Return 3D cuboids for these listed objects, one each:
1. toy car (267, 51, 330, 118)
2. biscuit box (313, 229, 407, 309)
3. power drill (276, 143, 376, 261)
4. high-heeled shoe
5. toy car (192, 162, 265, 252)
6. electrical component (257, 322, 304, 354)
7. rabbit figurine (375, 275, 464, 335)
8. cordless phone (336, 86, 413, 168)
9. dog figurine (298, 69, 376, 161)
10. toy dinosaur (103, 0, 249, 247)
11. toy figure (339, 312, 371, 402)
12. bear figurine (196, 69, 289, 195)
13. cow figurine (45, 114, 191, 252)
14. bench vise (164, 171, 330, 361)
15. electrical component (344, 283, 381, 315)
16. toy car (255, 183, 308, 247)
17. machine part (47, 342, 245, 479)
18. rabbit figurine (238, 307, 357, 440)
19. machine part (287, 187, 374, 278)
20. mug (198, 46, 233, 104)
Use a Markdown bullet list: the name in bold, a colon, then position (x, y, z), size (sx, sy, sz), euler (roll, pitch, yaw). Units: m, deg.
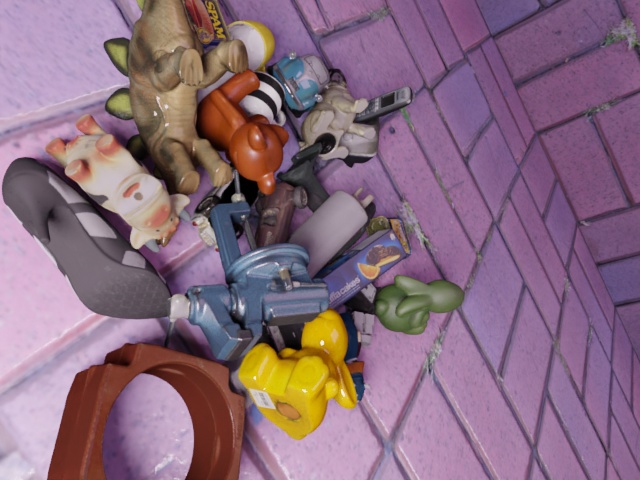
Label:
- **toy car**: position (-0.031, -0.299, 1.016), size (0.109, 0.103, 0.162), euler (59, 5, -10)
- **biscuit box**: position (0.058, 0.056, 0.958), size (0.203, 0.059, 0.062), euler (-34, 99, -22)
- **power drill**: position (0.016, -0.078, 1.035), size (0.207, 0.086, 0.232), euler (62, 39, -22)
- **high-heeled shoe**: position (-0.277, 0.004, 0.658), size (0.145, 0.086, 0.248), euler (54, -1, 39)
- **toy car**: position (-0.137, -0.065, 0.849), size (0.073, 0.056, 0.202), euler (53, 42, -27)
- **electrical component**: position (-0.052, 0.149, 0.851), size (0.134, 0.058, 0.114), euler (-21, 92, -53)
- **rabbit figurine**: position (0.199, 0.114, 1.085), size (0.159, 0.170, 0.121), euler (21, 58, -46)
- **cordless phone**: position (0.117, -0.243, 1.142), size (0.088, 0.184, 0.146), euler (38, 46, -41)
- **dog figurine**: position (0.004, -0.263, 1.109), size (0.191, 0.172, 0.121), euler (55, -18, 42)
- **toy dinosaur**: position (-0.199, -0.221, 0.695), size (0.105, 0.199, 0.470), euler (-10, 113, -53)
- **toy figure**: position (0.048, 0.205, 0.943), size (0.057, 0.064, 0.154), euler (12, 62, -63)
- **bear figurine**: position (-0.097, -0.160, 0.784), size (0.132, 0.196, 0.120), euler (-34, 133, -24)
- **cow figurine**: position (-0.234, -0.063, 0.635), size (0.085, 0.195, 0.127), euler (-48, 136, -10)
- **bench vise**: position (-0.107, 0.036, 0.725), size (0.224, 0.128, 0.241), euler (-8, 60, -21)
- **electrical component**: position (0.063, 0.087, 1.031), size (0.119, 0.048, 0.075), euler (45, 43, -28)
- **toy car**: position (-0.079, -0.013, 0.863), size (0.053, 0.089, 0.202), euler (60, 34, -44)
- **machine part**: position (-0.190, 0.232, 0.617), size (0.201, 0.087, 0.201), euler (29, 51, -41)
- **rabbit figurine**: position (-0.004, 0.176, 0.742), size (0.162, 0.122, 0.173), euler (61, 38, -29)
- **machine part**: position (-0.002, -0.003, 0.906), size (0.243, 0.079, 0.079), euler (-45, 113, -14)
- **mug**: position (-0.177, -0.251, 0.864), size (0.109, 0.081, 0.107), euler (36, 64, -43)
